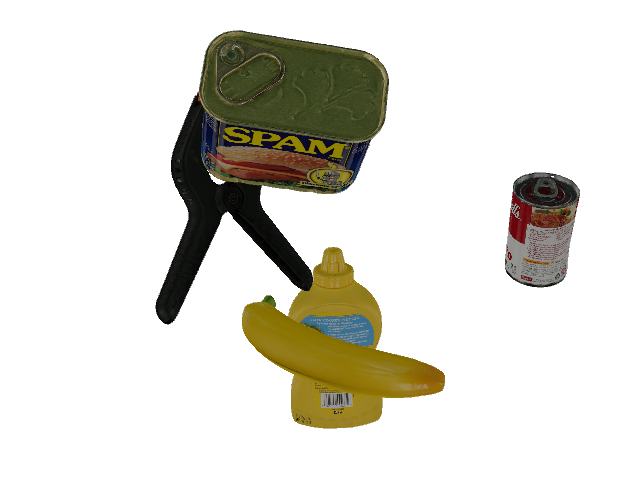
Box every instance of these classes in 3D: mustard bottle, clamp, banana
[{"bbox_3d":[0.015,0.098,1.094,0.096,0.192,0.058,-1,23,1],"label":"mustard bottle"},{"bbox_3d":[-0.080,-0.034,0.983,0.164,0.210,0.036,-3,2,-36],"label":"clamp"},{"bbox_3d":[0.001,0.081,0.820,0.198,0.037,0.069,23,39,40],"label":"banana"}]

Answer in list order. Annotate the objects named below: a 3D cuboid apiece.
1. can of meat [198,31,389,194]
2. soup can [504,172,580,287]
[{"bbox_3d":[-0.019,-0.069,0.614,0.102,0.057,0.084,8,-21,-5],"label":"can of meat"},{"bbox_3d":[0.231,-0.011,1.116,0.068,0.102,0.068,0,34,0],"label":"soup can"}]
